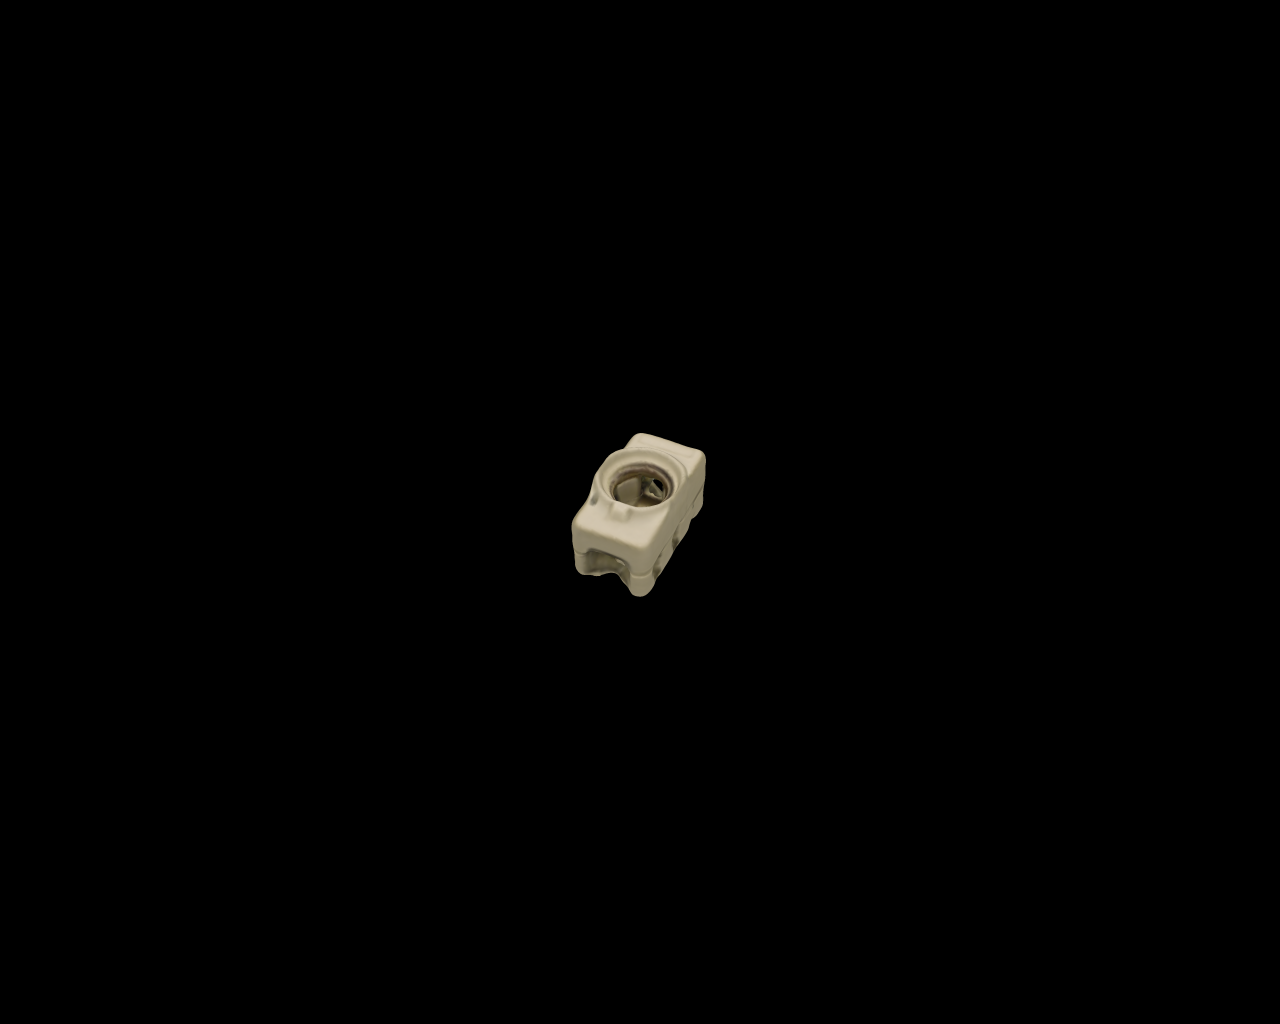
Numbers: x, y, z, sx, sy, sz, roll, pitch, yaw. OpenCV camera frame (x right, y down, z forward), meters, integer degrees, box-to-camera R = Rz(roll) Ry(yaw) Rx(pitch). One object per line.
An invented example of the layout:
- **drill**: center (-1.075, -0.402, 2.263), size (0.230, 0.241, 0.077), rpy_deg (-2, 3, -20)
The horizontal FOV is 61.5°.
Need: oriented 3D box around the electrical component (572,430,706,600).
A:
- **electrical component**: center (0.001, -0.003, 0.650), size (0.050, 0.055, 0.090), rpy_deg (20, 50, 17)
